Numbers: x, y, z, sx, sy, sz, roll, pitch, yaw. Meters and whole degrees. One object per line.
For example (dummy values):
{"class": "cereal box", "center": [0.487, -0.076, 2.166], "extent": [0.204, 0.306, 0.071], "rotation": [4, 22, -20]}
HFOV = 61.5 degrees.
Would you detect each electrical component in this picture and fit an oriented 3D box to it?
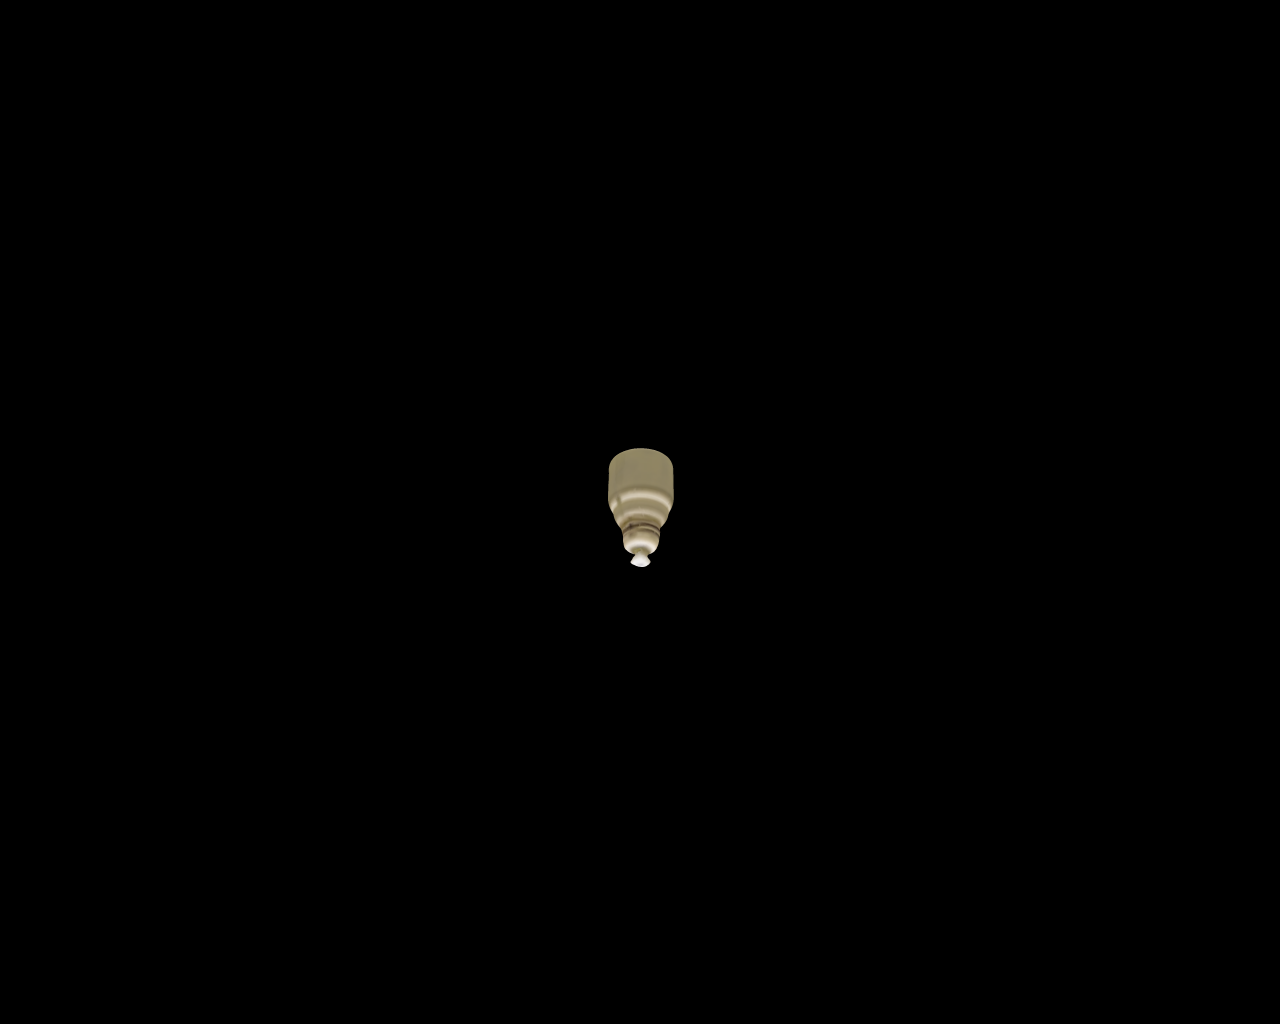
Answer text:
{"class": "electrical component", "center": [0.001, -0.003, 0.650], "extent": [0.040, 0.078, 0.040], "rotation": [0, -31, 0]}
